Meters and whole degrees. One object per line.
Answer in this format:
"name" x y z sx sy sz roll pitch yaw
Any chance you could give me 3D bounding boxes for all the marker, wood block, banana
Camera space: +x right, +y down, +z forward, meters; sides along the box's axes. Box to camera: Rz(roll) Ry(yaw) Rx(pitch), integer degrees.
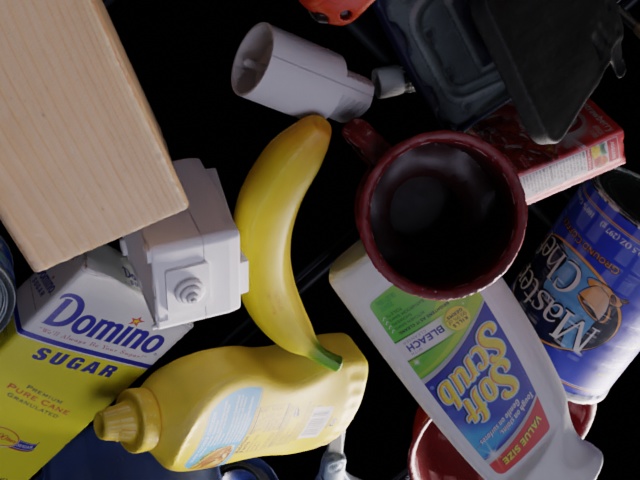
"marker" 0.091 -0.107 0.655 0.121 0.020 0.020 -13 132 -12
"wood block" -0.147 -0.096 0.519 0.091 0.090 0.206 -23 132 -3
"banana" -0.022 0.004 0.663 0.069 0.037 0.198 1 131 6

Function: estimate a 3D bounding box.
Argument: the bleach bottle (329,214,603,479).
"bleach bottle" 0.117 0.092 0.716 0.103 0.068 0.251 -36 99 12

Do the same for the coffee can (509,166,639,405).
"coffee can" 0.198 0.031 0.757 0.102 0.103 0.140 12 122 -30

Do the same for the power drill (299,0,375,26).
"power drill" -0.013 -0.205 0.507 0.185 0.057 0.187 -42 128 19

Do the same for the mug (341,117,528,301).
"mug" 0.055 -0.025 0.615 0.117 0.081 0.093 43 91 -7

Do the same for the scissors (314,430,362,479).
"scissors" 0.026 0.186 0.875 0.096 0.016 0.202 4 126 -27

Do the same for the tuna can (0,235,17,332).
"tuna can" -0.223 0.028 0.628 0.086 0.034 0.086 -11 131 -13

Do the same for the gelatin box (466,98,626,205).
"gelatin box" 0.134 -0.066 0.659 0.073 0.089 0.030 -23 130 -4

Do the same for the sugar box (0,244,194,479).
"sugar box" -0.175 0.081 0.685 0.176 0.048 0.093 -42 131 15

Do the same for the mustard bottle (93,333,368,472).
"mustard bottle" -0.062 0.113 0.720 0.191 0.058 0.096 -2 134 -39

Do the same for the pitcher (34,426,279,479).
"pitcher" -0.101 0.247 0.718 0.149 0.243 0.144 -37 136 17

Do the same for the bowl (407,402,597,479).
"bowl" 0.136 0.138 0.852 0.162 0.055 0.162 -11 131 -13
